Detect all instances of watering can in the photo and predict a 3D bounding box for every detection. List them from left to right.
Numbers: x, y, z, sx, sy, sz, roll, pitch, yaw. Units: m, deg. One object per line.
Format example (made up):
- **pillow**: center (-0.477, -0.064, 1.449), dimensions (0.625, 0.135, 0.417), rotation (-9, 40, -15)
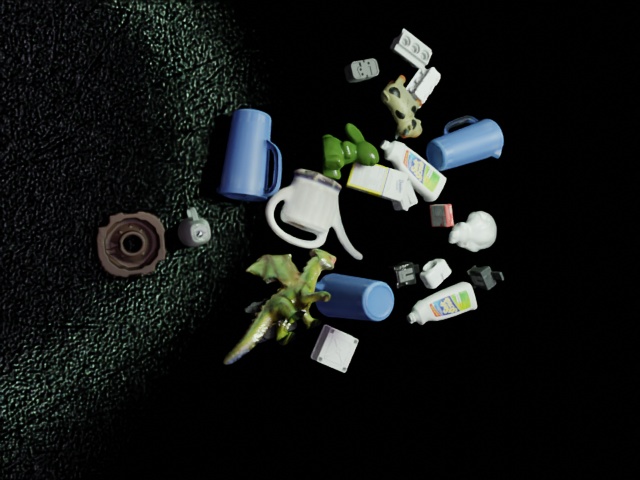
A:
- **watering can**: center (0.005, -0.076, 1.519), dimensions (0.345, 0.104, 0.225), rotation (20, 83, -27)

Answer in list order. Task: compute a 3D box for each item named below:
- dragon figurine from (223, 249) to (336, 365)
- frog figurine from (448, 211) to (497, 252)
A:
- **dragon figurine**: center (-0.120, 0.149, 1.425), dimensions (0.413, 0.119, 0.247), rotation (-25, 56, -16)
- **frog figurine**: center (0.518, -0.029, 1.751), dimensions (0.160, 0.124, 0.135), rotation (-3, 111, -36)
